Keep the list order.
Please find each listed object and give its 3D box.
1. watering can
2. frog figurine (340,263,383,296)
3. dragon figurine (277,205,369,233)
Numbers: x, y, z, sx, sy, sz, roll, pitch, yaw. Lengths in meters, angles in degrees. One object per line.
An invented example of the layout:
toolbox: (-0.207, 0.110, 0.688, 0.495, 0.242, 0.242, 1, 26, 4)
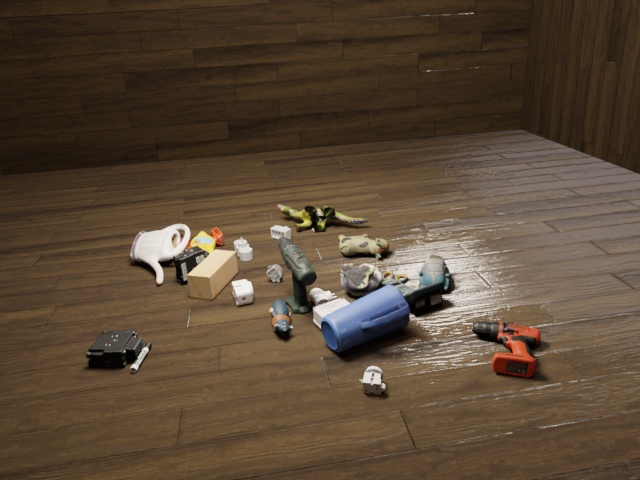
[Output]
watering can: (-0.641, 0.050, 2.016, 0.224, 0.102, 0.356, -5, 37, 14)
frog figurine: (0.147, 0.137, 1.759, 0.137, 0.125, 0.157, -20, -21, 11)
dragon figurine: (0.007, -0.118, 2.348, 0.410, 0.121, 0.246, 6, 15, -2)
